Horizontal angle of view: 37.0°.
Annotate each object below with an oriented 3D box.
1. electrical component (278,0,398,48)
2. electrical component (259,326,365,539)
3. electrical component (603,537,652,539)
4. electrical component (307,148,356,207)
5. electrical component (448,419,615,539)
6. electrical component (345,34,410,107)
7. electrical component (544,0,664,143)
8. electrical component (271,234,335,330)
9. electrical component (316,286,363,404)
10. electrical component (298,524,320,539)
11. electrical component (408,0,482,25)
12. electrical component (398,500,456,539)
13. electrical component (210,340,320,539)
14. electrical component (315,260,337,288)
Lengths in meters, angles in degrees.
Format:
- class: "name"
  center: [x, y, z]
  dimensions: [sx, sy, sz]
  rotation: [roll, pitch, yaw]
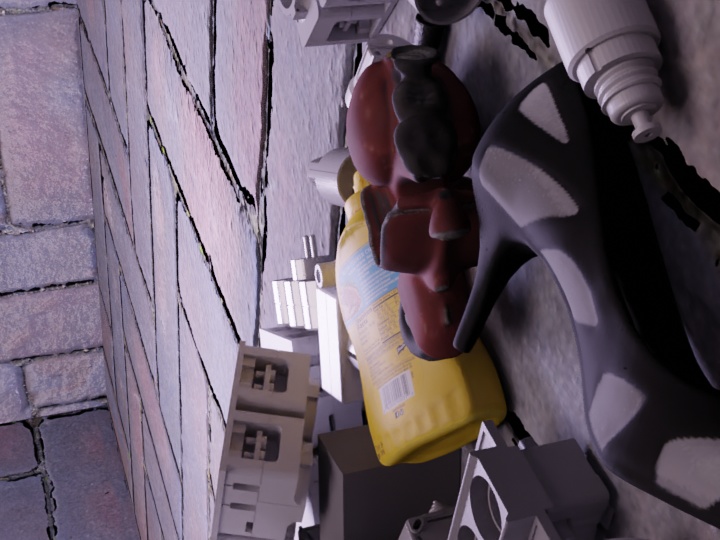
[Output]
- class: "electrical component"
  center: [-0.026, -0.257, 0.722]
  dimensions: [0.105, 0.060, 0.186]
  rotation: [134, 125, -67]
- class: "electrical component"
  center: [-0.032, 0.142, 0.916]
  dimensions: [0.105, 0.060, 0.186]
  rotation: [-172, 75, -71]
- class: "electrical component"
  center: [0.118, 0.156, 0.454]
  dimensions: [0.080, 0.080, 0.051]
  rotation: [-128, 30, -55]
- class: "electrical component"
  center: [-0.009, -0.067, 0.782]
  dimensions: [0.081, 0.043, 0.043]
  rotation: [-159, 62, -69]
- class: "electrical component"
  center: [0.085, 0.147, 0.569]
  dimensions: [0.078, 0.063, 0.121]
  rotation: [-118, 27, -45]
- class: "electrical component"
  center: [0.015, -0.123, 0.695]
  dimensions: [0.046, 0.040, 0.040]
  rotation: [112, 146, -45]
- class: "electrical component"
  center: [0.105, -0.088, 0.443]
  dimensions: [0.040, 0.040, 0.078]
  rotation: [119, 139, -61]
- class: "electrical component"
  center: [-0.037, 0.007, 0.884]
  dimensions: [0.138, 0.052, 0.073]
  rotation: [179, 83, -71]
- class: "electrical component"
  center: [0.006, 0.056, 0.786]
  dimensions: [0.076, 0.047, 0.083]
  rotation: [26, 123, 60]
- class: "electrical component"
  center: [-0.005, 0.226, 0.816]
  dimensions: [0.062, 0.096, 0.061]
  rotation: [-155, 58, -68]
- class: "electrical component"
  center: [0.035, -0.175, 0.604]
  dimensions: [0.081, 0.043, 0.043]
  rotation: [-119, 28, -46]
- class: "electrical component"
  center: [0.061, 0.189, 0.660]
  dimensions: [0.061, 0.062, 0.096]
  rotation: [104, 151, -50]
- class: "electrical component"
  center: [-0.072, 0.153, 0.791]
  dimensions: [0.186, 0.060, 0.105]
  rotation: [104, 173, -48]
- class: "electrical component"
  center: [0.000, 0.000, 0.756]
  dimensions: [0.048, 0.062, 0.048]
  rotation: [172, 90, -71]
